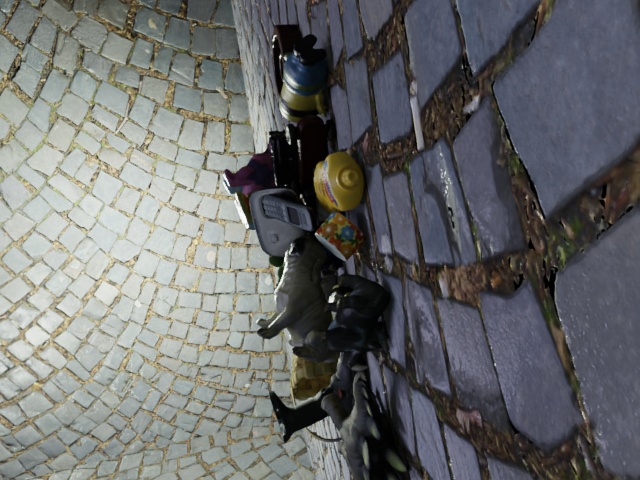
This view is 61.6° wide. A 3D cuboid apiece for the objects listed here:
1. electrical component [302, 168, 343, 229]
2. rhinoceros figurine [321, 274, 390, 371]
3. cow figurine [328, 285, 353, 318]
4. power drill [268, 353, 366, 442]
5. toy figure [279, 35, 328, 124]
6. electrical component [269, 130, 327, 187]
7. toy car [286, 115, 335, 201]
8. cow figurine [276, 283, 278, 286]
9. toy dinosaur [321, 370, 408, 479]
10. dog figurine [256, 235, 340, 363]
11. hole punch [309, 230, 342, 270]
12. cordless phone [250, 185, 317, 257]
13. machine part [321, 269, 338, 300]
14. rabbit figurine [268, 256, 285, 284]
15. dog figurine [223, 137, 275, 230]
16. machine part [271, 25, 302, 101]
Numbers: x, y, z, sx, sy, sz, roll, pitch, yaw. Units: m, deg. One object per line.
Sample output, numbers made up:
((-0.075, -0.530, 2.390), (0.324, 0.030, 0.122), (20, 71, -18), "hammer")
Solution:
((0.005, -0.085, 1.037), (0.048, 0.075, 0.119), (-129, 25, -70), "electrical component")
((0.060, 0.137, 0.880), (0.073, 0.112, 0.190), (-86, 7, -50), "rhinoceros figurine")
((0.053, 0.125, 1.019), (0.167, 0.068, 0.098), (133, 134, -77), "cow figurine")
((0.000, 0.316, 1.105), (0.086, 0.207, 0.231), (-142, 37, -62), "power drill")
((-0.032, -0.288, 0.982), (0.180, 0.089, 0.082), (97, 168, -68), "toy figure")
((-0.043, -0.162, 1.112), (0.058, 0.115, 0.134), (-108, 11, -60), "electrical component")
((-0.017, -0.155, 1.046), (0.201, 0.089, 0.053), (87, 168, -48), "toy car")
((-0.069, 0.087, 1.521), (0.085, 0.127, 0.195), (86, 171, -53), "cow figurine")
((0.088, 0.363, 0.979), (0.199, 0.105, 0.470), (-127, 17, -53), "toy dinosaur")
((-0.008, 0.105, 0.958), (0.190, 0.172, 0.121), (-61, 18, 0), "dog figurine")
((-0.002, -0.003, 1.144), (0.142, 0.092, 0.116), (98, 156, -53), "hole punch")
((-0.050, -0.025, 1.024), (0.184, 0.089, 0.146), (24, 131, 53), "cordless phone")
((0.017, 0.152, 1.147), (0.079, 0.079, 0.243), (-126, 17, -69), "machine part")
((-0.036, 0.065, 1.305), (0.170, 0.159, 0.121), (-68, -41, -79), "rabbit figurine")
((-0.104, -0.143, 1.236), (0.191, 0.219, 0.108), (62, 170, 8), "dog figurine")
((-0.068, -0.386, 1.196), (0.179, 0.056, 0.179), (171, 89, -80), "machine part")
